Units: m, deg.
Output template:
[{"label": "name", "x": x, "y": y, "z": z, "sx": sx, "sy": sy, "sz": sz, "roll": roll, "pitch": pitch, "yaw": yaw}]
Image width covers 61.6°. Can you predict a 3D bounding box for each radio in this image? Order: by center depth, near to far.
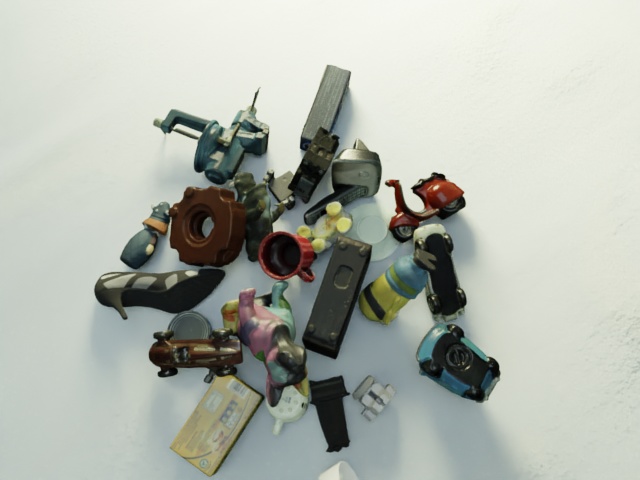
[{"label": "radio", "x": 0.036, "y": 0.111, "z": 1.056, "sx": 0.073, "sy": 0.131, "sz": 0.229, "roll": 17, "pitch": 75, "yaw": 8}]

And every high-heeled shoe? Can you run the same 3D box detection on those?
[{"label": "high-heeled shoe", "x": -0.333, "y": 0.085, "z": 1.112, "sx": 0.249, "sy": 0.086, "sz": 0.145, "roll": -20, "pitch": 42, "yaw": -24}]

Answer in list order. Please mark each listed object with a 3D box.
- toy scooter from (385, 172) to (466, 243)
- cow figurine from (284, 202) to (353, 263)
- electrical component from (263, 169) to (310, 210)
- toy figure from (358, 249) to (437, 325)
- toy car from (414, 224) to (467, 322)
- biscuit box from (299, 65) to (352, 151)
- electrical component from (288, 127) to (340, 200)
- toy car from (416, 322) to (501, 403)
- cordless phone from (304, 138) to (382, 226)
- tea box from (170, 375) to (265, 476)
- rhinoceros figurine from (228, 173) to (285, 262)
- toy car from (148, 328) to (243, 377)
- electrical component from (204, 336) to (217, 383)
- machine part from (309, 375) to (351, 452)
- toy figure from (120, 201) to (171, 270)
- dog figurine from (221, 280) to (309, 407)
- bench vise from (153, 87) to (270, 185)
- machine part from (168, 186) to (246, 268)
[{"label": "toy scooter", "x": 0.213, "y": -0.089, "z": 1.147, "sx": 0.184, "sy": 0.075, "sz": 0.135, "roll": -28, "pitch": 84, "yaw": -6}, {"label": "cow figurine", "x": -0.004, "y": -0.004, "z": 1.123, "sx": 0.167, "sy": 0.098, "sz": 0.068, "roll": -39, "pitch": 81, "yaw": 9}, {"label": "electrical component", "x": -0.079, "y": -0.111, "z": 1.170, "sx": 0.078, "sy": 0.045, "sz": 0.102, "roll": -29, "pitch": 76, "yaw": -7}, {"label": "toy figure", "x": 0.151, "y": 0.090, "z": 1.061, "sx": 0.089, "sy": 0.082, "sz": 0.180, "roll": 46, "pitch": 120, "yaw": 18}, {"label": "toy car", "x": 0.245, "y": 0.067, "z": 1.099, "sx": 0.073, "sy": 0.056, "sz": 0.201, "roll": -14, "pitch": 90, "yaw": -8}, {"label": "biscuit box", "x": 0.012, "y": -0.293, "z": 1.218, "sx": 0.063, "sy": 0.059, "sz": 0.202, "roll": 19, "pitch": 73, "yaw": 3}, {"label": "electrical component", "x": -0.016, "y": -0.151, "z": 1.127, "sx": 0.058, "sy": 0.115, "sz": 0.134, "roll": 27, "pitch": 56, "yaw": -4}, {"label": "toy car", "x": 0.259, "y": 0.238, "z": 1.036, "sx": 0.162, "sy": 0.103, "sz": 0.109, "roll": 35, "pitch": 72, "yaw": 5}, {"label": "cordless phone", "x": 0.036, "y": -0.110, "z": 1.116, "sx": 0.184, "sy": 0.146, "sz": 0.089, "roll": -35, "pitch": 70, "yaw": -13}, {"label": "tea box", "x": -0.191, "y": 0.344, "z": 1.019, "sx": 0.098, "sy": 0.068, "sz": 0.169, "roll": 33, "pitch": 77, "yaw": 9}, {"label": "rhinoceros figurine", "x": -0.134, "y": -0.050, "z": 1.127, "sx": 0.073, "sy": 0.112, "sz": 0.190, "roll": -9, "pitch": 85, "yaw": -48}, {"label": "toy car", "x": -0.237, "y": 0.213, "z": 1.008, "sx": 0.202, "sy": 0.053, "sz": 0.089, "roll": -5, "pitch": 87, "yaw": 24}, {"label": "electrical component", "x": -0.212, "y": 0.233, "z": 1.059, "sx": 0.063, "sy": 0.021, "sz": 0.094, "roll": 36, "pitch": 78, "yaw": -29}, {"label": "machine part", "x": 0.025, "y": 0.336, "z": 1.040, "sx": 0.084, "sy": 0.039, "sz": 0.139, "roll": -7, "pitch": 72, "yaw": -8}, {"label": "toy figure", "x": -0.361, "y": -0.012, "z": 1.133, "sx": 0.064, "sy": 0.057, "sz": 0.154, "roll": 30, "pitch": 70, "yaw": 2}, {"label": "dog figurine", "x": -0.097, "y": 0.199, "z": 1.005, "sx": 0.108, "sy": 0.191, "sz": 0.219, "roll": -4, "pitch": 68, "yaw": -36}, {"label": "bench vise", "x": -0.238, "y": -0.234, "z": 1.171, "sx": 0.241, "sy": 0.128, "sz": 0.223, "roll": 20, "pitch": 70, "yaw": 2}, {"label": "machine part", "x": -0.233, "y": -0.027, "z": 1.099, "sx": 0.180, "sy": 0.056, "sz": 0.179, "roll": -3, "pitch": 83, "yaw": 27}]
